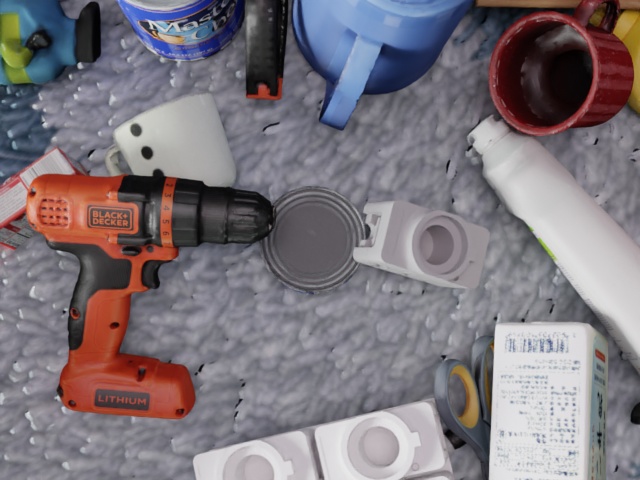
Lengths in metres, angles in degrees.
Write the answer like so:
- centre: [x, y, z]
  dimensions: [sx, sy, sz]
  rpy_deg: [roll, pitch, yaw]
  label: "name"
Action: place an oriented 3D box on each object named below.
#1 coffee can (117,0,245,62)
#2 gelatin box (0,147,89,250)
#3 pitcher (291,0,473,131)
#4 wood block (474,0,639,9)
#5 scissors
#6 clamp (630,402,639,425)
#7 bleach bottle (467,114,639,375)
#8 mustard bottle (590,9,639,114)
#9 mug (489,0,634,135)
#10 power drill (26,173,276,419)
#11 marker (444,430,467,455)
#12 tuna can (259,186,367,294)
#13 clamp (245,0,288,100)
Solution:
- centre: [-0.113, -0.208, 0.834]
  dimensions: [0.103, 0.140, 0.103]
  rpy_deg: [0, 84, 0]
  label: "coffee can"
- centre: [-0.228, -0.032, 0.849]
  dimensions: [0.089, 0.073, 0.030]
  rpy_deg: [-36, 83, -2]
  label: "gelatin box"
- centre: [0.047, -0.179, 0.778]
  dimensions: [0.145, 0.243, 0.149]
  rpy_deg: [-23, 91, -4]
  label: "pitcher"
- centre: [0.226, -0.241, 0.843]
  dimensions: [0.206, 0.090, 0.091]
  rpy_deg: [1, 39, 1]
  label: "wood block"
- centre: [0.123, 0.174, 0.826]
  dimensions: [0.096, 0.016, 0.202]
  rpy_deg: [8, 79, -44]
  label: "scissors"
- centre: [0.343, 0.147, 0.829]
  dimensions: [0.171, 0.039, 0.120]
  rpy_deg: [-26, 73, -6]
  label: "clamp"
- centre: [0.206, 0.004, 0.825]
  dimensions: [0.068, 0.102, 0.251]
  rpy_deg: [-40, 84, 3]
  label: "bleach bottle"
- centre: [0.300, -0.133, 0.862]
  dimensions: [0.191, 0.058, 0.096]
  rpy_deg: [35, 87, 5]
  label: "mustard bottle"
- centre: [0.196, -0.139, 0.829]
  dimensions: [0.093, 0.081, 0.117]
  rpy_deg: [36, 116, 31]
  label: "mug"
- centre: [-0.129, 0.041, 0.814]
  dimensions: [0.184, 0.057, 0.188]
  rpy_deg: [5, 107, 2]
  label: "power drill"
- centre: [0.077, 0.179, 0.848]
  dimensions: [0.121, 0.020, 0.020]
  rpy_deg: [-34, 84, -3]
  label: "marker"
- centre: [-0.006, 0.001, 0.862]
  dimensions: [0.086, 0.034, 0.086]
  rpy_deg: [0, 83, 1]
  label: "tuna can"
- centre: [-0.041, -0.217, 0.838]
  dimensions: [0.036, 0.164, 0.210]
  rpy_deg: [4, 93, 5]
  label: "clamp"
